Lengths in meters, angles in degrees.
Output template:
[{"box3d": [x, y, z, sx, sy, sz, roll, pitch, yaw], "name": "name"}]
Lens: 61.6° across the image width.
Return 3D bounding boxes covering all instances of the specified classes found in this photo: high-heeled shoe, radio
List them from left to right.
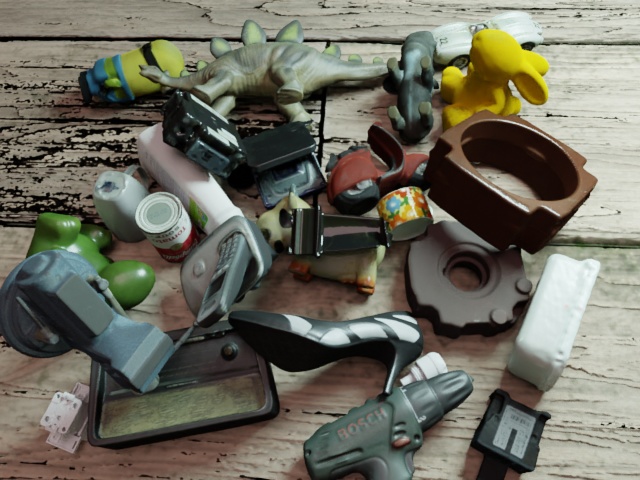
[{"box3d": [-0.175, 0.184, 0.699, 0.230, 0.073, 0.131, -10, 65, -2], "name": "radio"}, {"box3d": [0.017, 0.107, 0.695, 0.249, 0.086, 0.145, 26, 42, -2], "name": "high-heeled shoe"}]

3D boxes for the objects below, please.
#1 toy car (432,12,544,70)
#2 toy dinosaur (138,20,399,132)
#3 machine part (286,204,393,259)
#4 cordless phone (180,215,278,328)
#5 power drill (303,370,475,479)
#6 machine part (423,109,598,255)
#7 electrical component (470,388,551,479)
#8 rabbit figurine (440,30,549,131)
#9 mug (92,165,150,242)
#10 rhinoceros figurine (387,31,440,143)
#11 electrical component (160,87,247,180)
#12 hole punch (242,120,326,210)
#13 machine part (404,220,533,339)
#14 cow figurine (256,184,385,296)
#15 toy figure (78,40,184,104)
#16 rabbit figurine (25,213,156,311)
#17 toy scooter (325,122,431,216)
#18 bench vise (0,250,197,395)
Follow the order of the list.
[{"box3d": [0.291, -0.352, 0.942, 0.202, 0.056, 0.073, -12, 64, -2], "name": "toy car"}, {"box3d": [-0.060, -0.282, 0.904, 0.472, 0.105, 0.198, 2, 59, -8], "name": "toy dinosaur"}, {"box3d": [0.027, -0.011, 0.715, 0.139, 0.039, 0.084, 3, 67, 6], "name": "machine part"}, {"box3d": [-0.134, 0.065, 0.682, 0.146, 0.088, 0.184, -38, 20, 25], "name": "cordless phone"}, {"box3d": [0.106, 0.279, 0.632, 0.232, 0.086, 0.207, -17, 69, -1], "name": "power drill"}, {"box3d": [0.266, -0.086, 0.765, 0.202, 0.087, 0.201, 41, 51, 20], "name": "machine part"}, {"box3d": [0.225, 0.252, 0.658, 0.075, 0.047, 0.119, 28, 67, 16], "name": "electrical component"}, {"box3d": [0.268, -0.243, 0.828, 0.163, 0.173, 0.122, 9, 61, 12], "name": "rabbit figurine"}, {"box3d": [-0.289, -0.065, 0.809, 0.081, 0.107, 0.109, 16, 68, 9], "name": "mug"}, {"box3d": [0.160, -0.255, 0.876, 0.073, 0.112, 0.190, -3, 76, 28], "name": "rhinoceros figurine"}, {"box3d": [-0.172, -0.153, 0.792, 0.058, 0.114, 0.134, -47, 36, 18], "name": "electrical component"}, {"box3d": [-0.057, -0.120, 0.843, 0.142, 0.092, 0.116, -22, 39, -1], "name": "hole punch"}, {"box3d": [0.203, 0.051, 0.753, 0.179, 0.056, 0.179, -2, 63, 3], "name": "machine part"}, {"box3d": [-0.002, -0.002, 0.775, 0.195, 0.085, 0.127, 13, 72, 12], "name": "cow figurine"}, {"box3d": [-0.324, -0.286, 0.927, 0.180, 0.089, 0.082, -12, 69, -6], "name": "toy figure"}, {"box3d": [-0.319, 0.054, 0.745, 0.170, 0.121, 0.159, 17, 73, 14], "name": "rabbit figurine"}, {"box3d": [0.079, -0.117, 0.825, 0.184, 0.075, 0.135, -20, 69, -18], "name": "toy scooter"}, {"box3d": [-0.288, 0.093, 0.626, 0.241, 0.223, 0.129, 6, 59, 34], "name": "bench vise"}]
